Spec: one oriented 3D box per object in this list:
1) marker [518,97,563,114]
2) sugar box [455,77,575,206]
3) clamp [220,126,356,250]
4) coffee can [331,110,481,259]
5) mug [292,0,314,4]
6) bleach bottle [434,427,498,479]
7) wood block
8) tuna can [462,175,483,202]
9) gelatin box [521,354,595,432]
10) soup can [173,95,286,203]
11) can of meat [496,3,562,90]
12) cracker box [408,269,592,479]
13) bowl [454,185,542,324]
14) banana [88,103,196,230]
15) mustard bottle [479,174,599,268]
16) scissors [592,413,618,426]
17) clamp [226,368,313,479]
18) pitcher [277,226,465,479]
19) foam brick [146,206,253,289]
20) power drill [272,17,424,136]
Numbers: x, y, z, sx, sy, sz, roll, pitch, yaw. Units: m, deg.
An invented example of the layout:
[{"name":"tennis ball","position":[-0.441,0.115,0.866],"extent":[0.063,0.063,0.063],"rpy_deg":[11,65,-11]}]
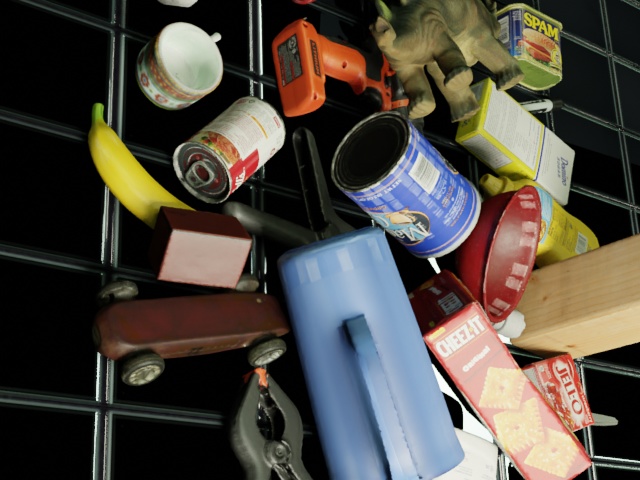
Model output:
[{"name":"marker","position":[0.290,-0.180,1.443],"extent":[0.120,0.020,0.020],"rpy_deg":[-13,82,-43]},{"name":"sugar box","position":[0.253,-0.120,1.371],"extent":[0.176,0.048,0.093],"rpy_deg":[37,53,-29]},{"name":"clamp","position":[-0.007,0.001,1.104],"extent":[0.164,0.036,0.210],"rpy_deg":[-41,102,-44]},{"name":"coffee can","position":[0.094,-0.058,1.151],"extent":[0.140,0.103,0.102],"rpy_deg":[40,51,-38]},{"name":"mug","position":[-0.034,-0.316,1.177],"extent":[0.093,0.082,0.117],"rpy_deg":[-30,94,-43]},{"name":"bleach bottle","position":[0.124,0.321,1.075],"extent":[0.102,0.068,0.250],"rpy_deg":[25,61,-31]},{"name":"wood block","position":[0.329,0.071,1.248],"extent":[0.090,0.207,0.090],"rpy_deg":[24,59,-32]},{"name":"tuna can","position":[0.156,-0.034,1.260],"extent":[0.086,0.034,0.086],"rpy_deg":[16,63,-35]},{"name":"gelatin box","position":[0.280,0.184,1.259],"extent":[0.073,0.030,0.089],"rpy_deg":[-7,76,-42]},{"name":"soup can","position":[-0.088,-0.091,1.052],"extent":[0.068,0.069,0.102],"rpy_deg":[53,47,-11]},{"name":"can of meat","position":[0.281,-0.259,1.443],"extent":[0.101,0.058,0.084],"rpy_deg":[17,65,-35]},{"name":"cracker box","position":[0.181,0.145,1.123],"extent":[0.072,0.164,0.213],"rpy_deg":[-35,101,2]},{"name":"bowl","position":[0.197,0.011,1.211],"extent":[0.161,0.055,0.162],"rpy_deg":[-35,132,-50]},{"name":"banana","position":[-0.151,-0.043,1.000],"extent":[0.197,0.037,0.069],"rpy_deg":[46,49,-17]},{"name":"mustard bottle","position":[0.269,-0.020,1.334],"extent":[0.191,0.058,0.096],"rpy_deg":[38,52,-24]},{"name":"scissors","position":[0.292,0.195,1.298],"extent":[0.201,0.016,0.096],"rpy_deg":[-5,76,-42]},{"name":"clamp","position":[-0.037,0.207,0.997],"extent":[0.120,0.039,0.171],"rpy_deg":[13,64,-40]},{"name":"pitcher","position":[0.043,0.115,1.009],"extent":[0.144,0.149,0.243],"rpy_deg":[-18,91,-46]},{"name":"foam brick","position":[-0.110,0.006,0.970],"extent":[0.078,0.051,0.053],"rpy_deg":[8,23,-25]},{"name":"power drill","position":[0.039,-0.165,1.199],"extent":[0.187,0.057,0.184],"rpy_deg":[5,66,-42]}]
